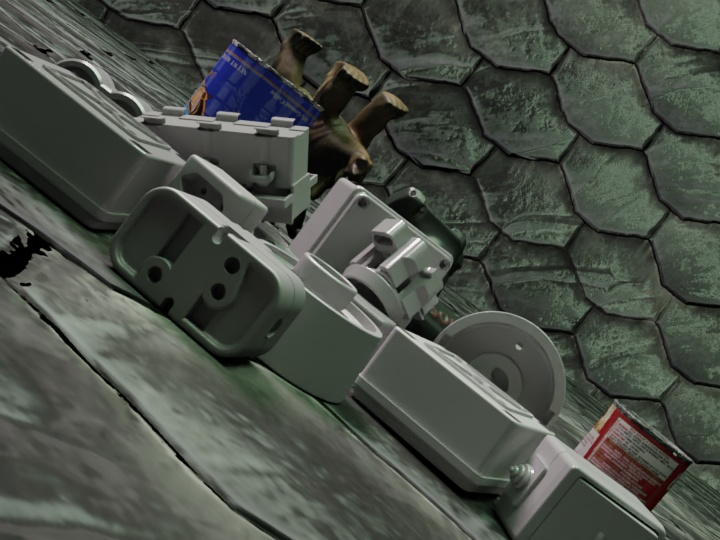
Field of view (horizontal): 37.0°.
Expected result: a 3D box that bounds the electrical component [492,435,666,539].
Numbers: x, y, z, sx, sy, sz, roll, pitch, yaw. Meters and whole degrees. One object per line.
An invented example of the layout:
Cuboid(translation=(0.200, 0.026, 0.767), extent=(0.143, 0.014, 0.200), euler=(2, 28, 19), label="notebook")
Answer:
Cuboid(translation=(0.132, 0.153, 0.671), extent=(0.096, 0.061, 0.061), euler=(37, 5, -14), label="electrical component")

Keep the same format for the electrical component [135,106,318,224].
Cuboid(translation=(-0.098, -0.074, 0.741), extent=(0.121, 0.063, 0.078), euler=(7, 19, 12), label="electrical component")

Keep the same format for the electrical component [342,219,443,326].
Cuboid(translation=(0.021, 0.010, 0.811), extent=(0.058, 0.057, 0.078), euler=(9, -49, 48), label="electrical component")

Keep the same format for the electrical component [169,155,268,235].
Cuboid(translation=(-0.092, -0.025, 0.682), extent=(0.047, 0.065, 0.077), euler=(40, 5, 22), label="electrical component")

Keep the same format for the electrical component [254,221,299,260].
Cuboid(translation=(-0.088, -0.016, 0.756), extent=(0.077, 0.044, 0.079), euler=(40, 5, 25), label="electrical component")

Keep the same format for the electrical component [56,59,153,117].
Cuboid(translation=(-0.196, -0.120, 0.900), extent=(0.138, 0.052, 0.073), euler=(38, 4, 0), label="electrical component")

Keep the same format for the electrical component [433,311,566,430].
Cuboid(translation=(0.102, 0.087, 0.832), extent=(0.108, 0.108, 0.060), euler=(39, -1, 8), label="electrical component")

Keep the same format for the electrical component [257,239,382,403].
Cuboid(translation=(-0.035, 0.024, 0.662), extent=(0.108, 0.060, 0.108), euler=(38, 5, -4), label="electrical component")

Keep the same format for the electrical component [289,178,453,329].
Cuboid(translation=(0.000, 0.000, 0.874), extent=(0.109, 0.108, 0.056), euler=(36, 2, -24), label="electrical component")

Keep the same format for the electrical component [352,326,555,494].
Cuboid(translation=(0.065, 0.096, 0.725), extent=(0.109, 0.056, 0.109), euler=(38, 4, 26), label="electrical component")

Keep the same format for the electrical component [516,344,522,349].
Cuboid(translation=(0.109, 0.095, 0.996), extent=(0.042, 0.081, 0.064), euler=(38, -24, -7), label="electrical component")

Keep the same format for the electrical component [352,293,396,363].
Cuboid(translation=(-0.021, 0.035, 0.752), extent=(0.066, 0.047, 0.077), euler=(39, 5, 16), label="electrical component")

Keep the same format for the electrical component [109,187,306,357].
Cuboid(translation=(-0.080, 0.002, 0.584), extent=(0.095, 0.053, 0.059), euler=(39, 5, 13), label="electrical component")

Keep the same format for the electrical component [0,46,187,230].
Cuboid(translation=(-0.169, -0.077, 0.659), extent=(0.109, 0.056, 0.109), euler=(38, 5, 5), label="electrical component")
